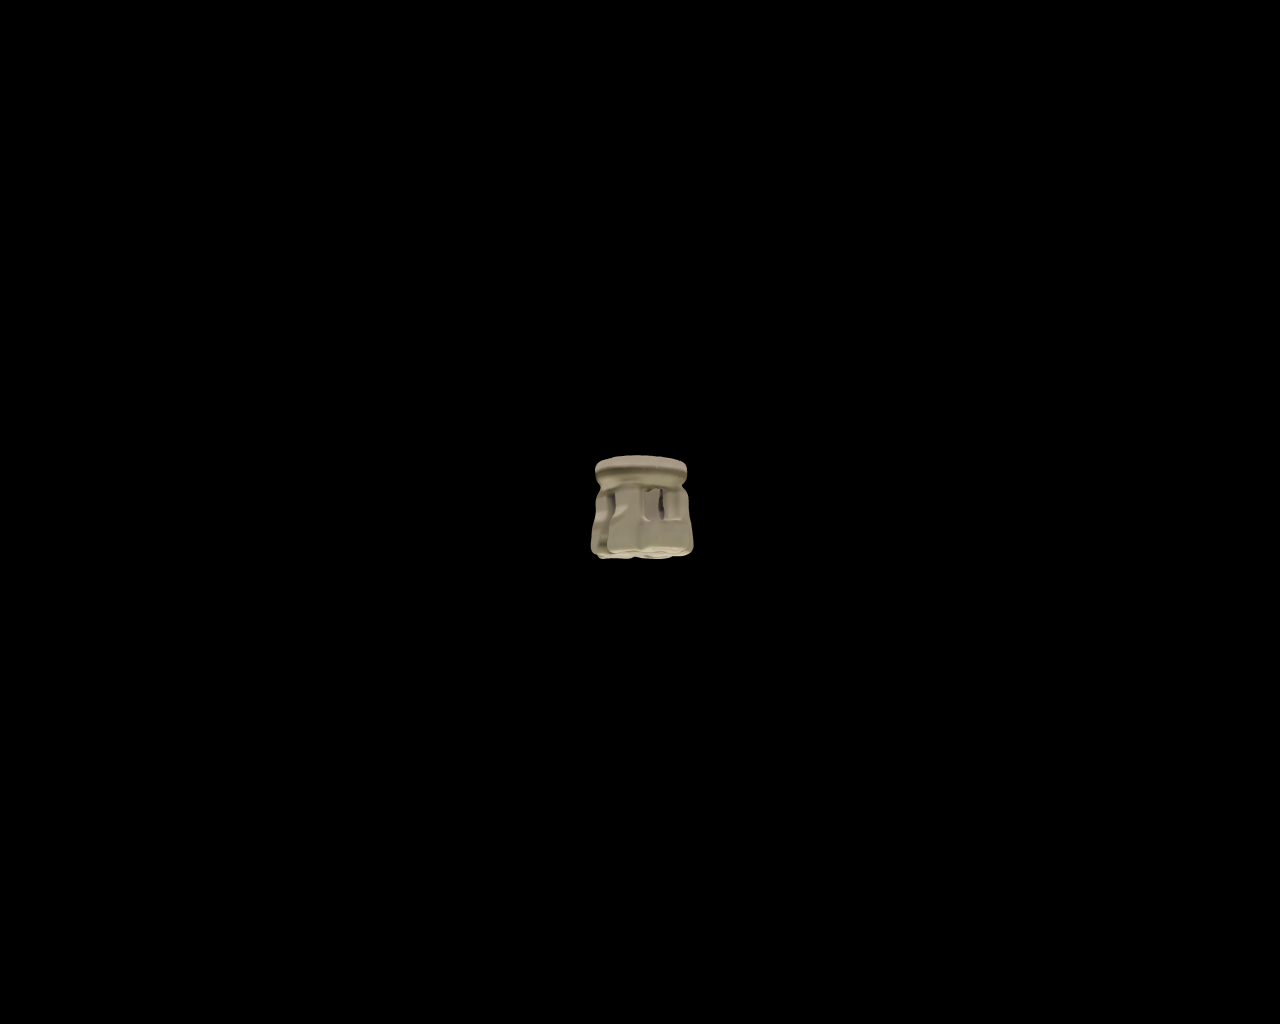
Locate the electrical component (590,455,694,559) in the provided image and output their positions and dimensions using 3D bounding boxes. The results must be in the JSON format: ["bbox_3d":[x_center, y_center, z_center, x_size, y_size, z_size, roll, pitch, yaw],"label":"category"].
[{"bbox_3d":[0.001,-0.003,0.650,0.058,0.057,0.078,4,-8,-27],"label":"electrical component"}]
